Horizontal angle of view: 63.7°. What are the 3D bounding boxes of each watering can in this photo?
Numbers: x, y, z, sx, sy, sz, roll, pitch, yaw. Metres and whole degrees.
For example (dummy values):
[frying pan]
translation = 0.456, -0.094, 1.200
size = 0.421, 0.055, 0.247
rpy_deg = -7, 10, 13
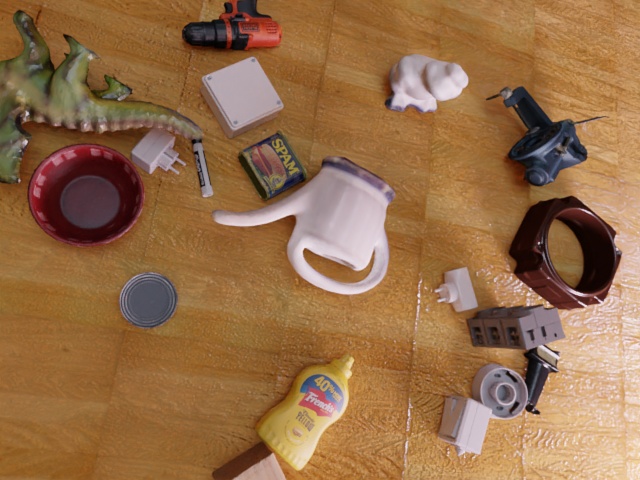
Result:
[watering can]
translation = 0.003, -0.044, 0.872
size = 0.344, 0.104, 0.227
rpy_deg = 30, 74, -31

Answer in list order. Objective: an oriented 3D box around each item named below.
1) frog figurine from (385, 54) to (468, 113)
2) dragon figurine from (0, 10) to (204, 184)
[frog figurine]
translation = 0.212, -0.319, 1.002
size = 0.137, 0.157, 0.124
rpy_deg = 19, 72, -14
[dragon figurine]
translation = -0.408, -0.183, 0.768
size = 0.411, 0.120, 0.246
rpy_deg = 31, 72, 4
